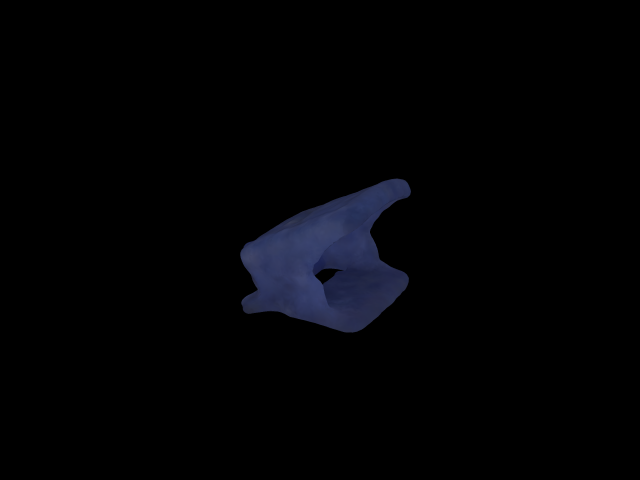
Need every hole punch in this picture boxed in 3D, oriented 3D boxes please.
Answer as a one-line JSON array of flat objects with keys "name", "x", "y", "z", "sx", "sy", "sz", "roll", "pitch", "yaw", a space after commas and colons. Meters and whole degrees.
[{"name": "hole punch", "x": 0.004, "y": 0.001, "z": 0.400, "sx": 0.100, "sy": 0.091, "sz": 0.109, "roll": 11, "pitch": 23, "yaw": 27}]
